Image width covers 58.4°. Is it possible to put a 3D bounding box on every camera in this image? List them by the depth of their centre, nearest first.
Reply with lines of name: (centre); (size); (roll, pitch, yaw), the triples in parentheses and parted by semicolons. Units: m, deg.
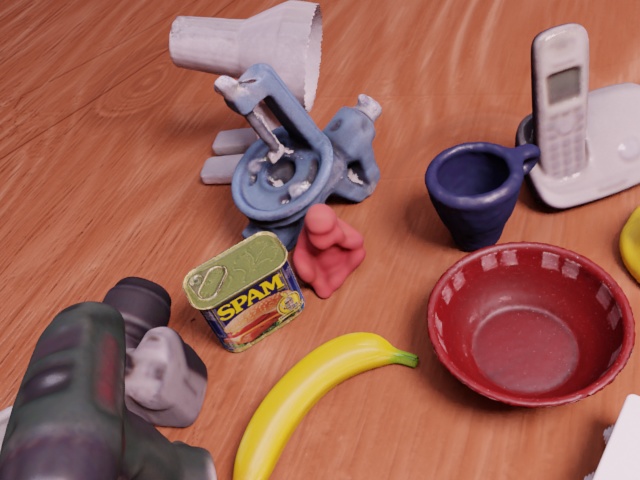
camera: (-0.183, 0.099, 0.551); (0.143, 0.101, 0.137); (-2, 48, 16)

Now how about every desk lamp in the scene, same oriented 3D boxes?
desk lamp: (-0.079, -0.177, 0.695); (0.202, 0.214, 0.118); (-2, 48, 16)

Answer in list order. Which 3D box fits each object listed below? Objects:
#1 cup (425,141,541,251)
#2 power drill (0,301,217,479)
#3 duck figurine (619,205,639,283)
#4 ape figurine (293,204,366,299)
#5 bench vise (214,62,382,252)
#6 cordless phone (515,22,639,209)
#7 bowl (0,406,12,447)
cup: (0.166, -0.042, 0.573); (0.118, 0.095, 0.091); (-26, 46, -6)
power drill: (-0.141, 0.162, 0.402); (0.075, 0.209, 0.229); (-23, 45, -3)
duck figurine: (0.312, -0.014, 0.506); (0.077, 0.086, 0.104); (2, 49, 19)
ape figurine: (0.005, 0.002, 0.586); (0.077, 0.092, 0.076); (-12, 46, 7)
bench vise: (-0.028, -0.111, 0.612); (0.121, 0.220, 0.208); (15, 54, 29)
cordless phone: (0.267, -0.130, 0.559); (0.147, 0.185, 0.094); (-21, 45, -1)
bowl: (-0.237, 0.221, 0.473); (0.167, 0.075, 0.167); (-9, 46, 10)
